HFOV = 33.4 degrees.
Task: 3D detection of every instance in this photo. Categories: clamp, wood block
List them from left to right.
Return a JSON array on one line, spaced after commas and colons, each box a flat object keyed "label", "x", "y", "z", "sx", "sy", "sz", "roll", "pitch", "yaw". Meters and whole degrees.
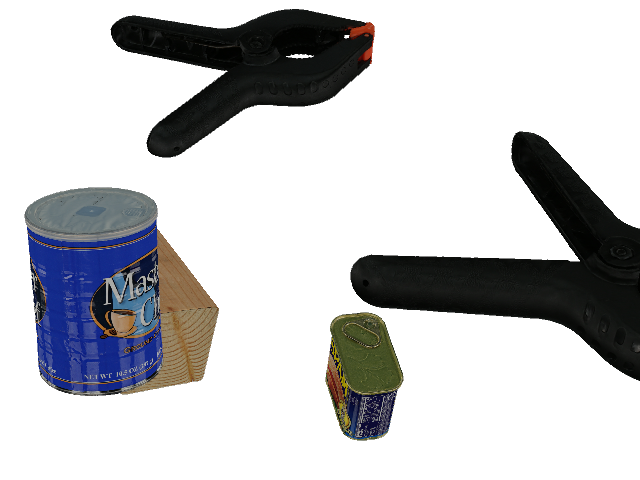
[{"label": "wood block", "x": -0.192, "y": 0.047, "z": 1.060, "sx": 0.090, "sy": 0.091, "sz": 0.206, "roll": -6, "pitch": 35, "yaw": -34}, {"label": "clamp", "x": -0.045, "y": -0.105, "z": 0.681, "sx": 0.171, "sy": 0.120, "sz": 0.039, "roll": -7, "pitch": -32, "yaw": -6}, {"label": "clamp", "x": 0.130, "y": 0.022, "z": 0.509, "sx": 0.164, "sy": 0.036, "sz": 0.210, "roll": -32, "pitch": 48, "yaw": -33}]

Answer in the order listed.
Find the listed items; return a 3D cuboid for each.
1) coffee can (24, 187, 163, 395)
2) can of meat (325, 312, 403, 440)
[{"label": "coffee can", "x": -0.181, "y": 0.039, "z": 0.864, "sx": 0.103, "sy": 0.140, "sz": 0.103, "roll": 1, "pitch": 23, "yaw": -1}, {"label": "can of meat", "x": 0.041, "y": 0.138, "z": 1.074, "sx": 0.057, "sy": 0.084, "sz": 0.102, "roll": -6, "pitch": 45, "yaw": -13}]
